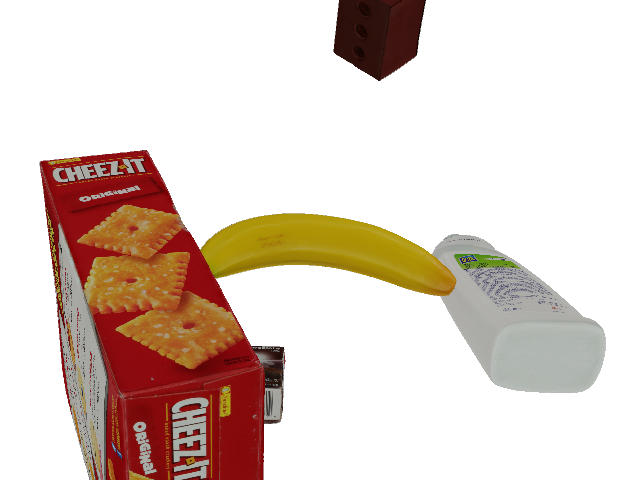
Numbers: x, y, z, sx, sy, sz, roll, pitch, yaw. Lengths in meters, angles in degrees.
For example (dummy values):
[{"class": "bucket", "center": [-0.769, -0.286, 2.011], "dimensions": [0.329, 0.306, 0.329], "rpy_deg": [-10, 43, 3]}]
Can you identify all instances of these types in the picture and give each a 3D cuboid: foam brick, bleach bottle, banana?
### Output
[{"class": "foam brick", "center": [0.048, -0.179, 0.860], "dimensions": [0.053, 0.078, 0.051], "rpy_deg": [35, 56, 23]}, {"class": "bleach bottle", "center": [0.165, 0.051, 0.983], "dimensions": [0.102, 0.068, 0.251], "rpy_deg": [4, 20, -11]}, {"class": "banana", "center": [-0.003, 0.012, 0.758], "dimensions": [0.197, 0.069, 0.037], "rpy_deg": [-2, -26, -14]}]

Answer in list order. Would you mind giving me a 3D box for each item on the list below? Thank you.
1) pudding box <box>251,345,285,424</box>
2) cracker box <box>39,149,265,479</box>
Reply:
[{"class": "pudding box", "center": [-0.088, 0.123, 0.931], "dimensions": [0.113, 0.039, 0.090], "rpy_deg": [4, 18, -2]}, {"class": "cracker box", "center": [-0.092, 0.072, 0.564], "dimensions": [0.072, 0.164, 0.214], "rpy_deg": [-9, 34, -18]}]
